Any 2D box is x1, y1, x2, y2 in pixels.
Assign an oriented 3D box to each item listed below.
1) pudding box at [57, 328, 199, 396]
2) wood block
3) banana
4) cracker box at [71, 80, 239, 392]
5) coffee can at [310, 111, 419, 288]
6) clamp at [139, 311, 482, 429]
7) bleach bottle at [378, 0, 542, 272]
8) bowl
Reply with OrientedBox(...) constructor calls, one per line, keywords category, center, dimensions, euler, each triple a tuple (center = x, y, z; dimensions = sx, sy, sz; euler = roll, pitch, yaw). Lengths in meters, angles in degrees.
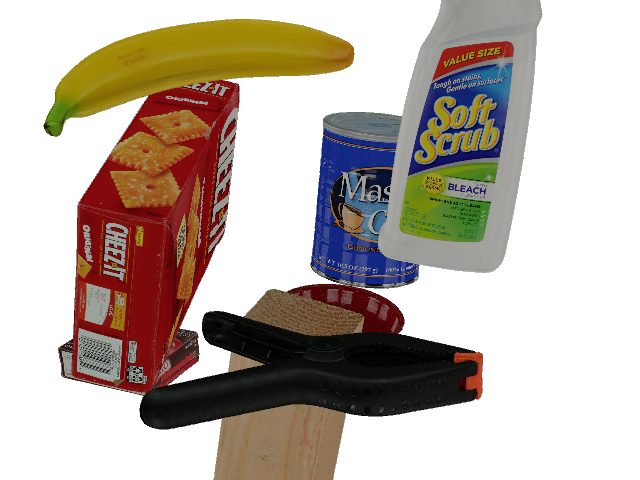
OrientedBox(category="pudding box", center=(-0.193, 0.116, 1.081), dimensions=(0.114, 0.039, 0.089), euler=(6, 20, 24))
OrientedBox(category="wood block", center=(-0.032, 0.160, 0.928), dimensions=(0.090, 0.206, 0.090), euler=(15, 24, 13))
OrientedBox(category="banana", center=(-0.080, -0.106, 0.660), dimensions=(0.197, 0.070, 0.037), euler=(-18, -36, -17))
OrientedBox(category="cracker box", center=(-0.124, -0.013, 0.832), dimensions=(0.072, 0.164, 0.213), euler=(14, 36, 3))
OrientedBox(category="coffee can", center=(0.047, -0.039, 0.977), dimensions=(0.103, 0.140, 0.103), euler=(5, 17, -2))
OrientedBox(category="clamp", center=(-0.001, 0.081, 0.701), dimensions=(0.210, 0.036, 0.164), euler=(-1, 16, 1))
OrientedBox(category="bleach bottle", center=(0.102, -0.104, 0.782), dimensions=(0.103, 0.251, 0.068), euler=(9, 26, 13))
OrientedBox(category="bowl", center=(0.021, 0.112, 1.317), dimensions=(0.162, 0.055, 0.162), euler=(5, 23, -2))
